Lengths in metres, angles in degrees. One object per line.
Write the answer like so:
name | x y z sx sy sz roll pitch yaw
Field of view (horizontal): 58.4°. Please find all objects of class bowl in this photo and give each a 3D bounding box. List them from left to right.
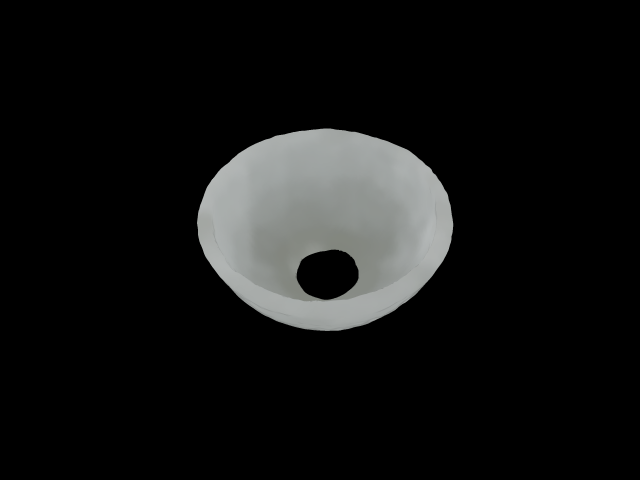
bowl | 0.004 0.001 0.400 0.167 0.075 0.167 0 50 0
